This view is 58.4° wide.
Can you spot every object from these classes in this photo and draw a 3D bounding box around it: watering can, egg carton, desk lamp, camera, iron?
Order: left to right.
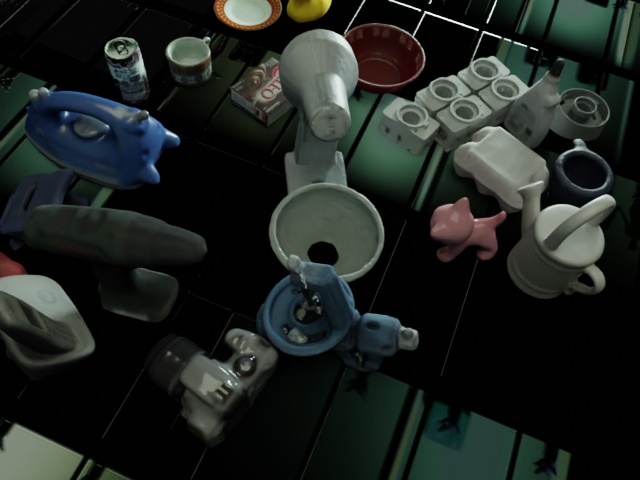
[{"bbox_3d":[-0.357,-0.176,0.875,0.258,0.141,0.119,16,60,4],"label":"iron"},{"bbox_3d":[-0.143,0.163,0.724,0.136,0.101,0.143,33,63,13],"label":"camera"},{"bbox_3d":[0.002,-0.173,0.864,0.118,0.213,0.203,-4,61,-7],"label":"desk lamp"},{"bbox_3d":[0.297,-0.117,0.941,0.150,0.069,0.107,42,65,18],"label":"egg carton"},{"bbox_3d":[0.339,-0.005,0.809,0.172,0.194,0.101,38,64,16],"label":"watering can"}]

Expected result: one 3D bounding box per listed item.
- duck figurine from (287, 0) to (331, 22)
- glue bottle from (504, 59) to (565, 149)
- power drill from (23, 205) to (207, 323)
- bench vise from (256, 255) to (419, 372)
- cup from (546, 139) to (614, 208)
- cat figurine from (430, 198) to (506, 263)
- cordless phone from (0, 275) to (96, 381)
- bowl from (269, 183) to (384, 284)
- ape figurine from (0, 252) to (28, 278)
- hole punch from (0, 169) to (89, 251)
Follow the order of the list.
[{"bbox_3d":[-0.019,-0.487,1.114,0.077,0.086,0.105,40,65,17],"label":"duck figurine"},{"bbox_3d":[0.365,-0.232,0.953,0.037,0.173,0.078,-24,65,-17],"label":"glue bottle"},{"bbox_3d":[-0.244,0.028,0.730,0.229,0.208,0.075,13,60,3],"label":"power drill"},{"bbox_3d":[0.023,0.081,0.717,0.207,0.220,0.121,-2,60,-6],"label":"bench vise"},{"bbox_3d":[0.405,-0.095,0.924,0.091,0.095,0.118,7,60,-1],"label":"cup"},{"bbox_3d":[0.214,-0.020,0.851,0.128,0.118,0.067,-6,61,-8],"label":"cat figurine"},{"bbox_3d":[-0.361,0.085,0.701,0.094,0.185,0.147,-36,69,-22],"label":"cordless phone"},{"bbox_3d":[0.008,0.003,0.844,0.167,0.075,0.167,2,60,-4],"label":"bowl"},{"bbox_3d":[-0.443,0.044,0.771,0.076,0.092,0.078,6,60,-1],"label":"ape figurine"},{"bbox_3d":[-0.404,-0.045,0.826,0.101,0.091,0.108,7,60,-1],"label":"hole punch"}]
